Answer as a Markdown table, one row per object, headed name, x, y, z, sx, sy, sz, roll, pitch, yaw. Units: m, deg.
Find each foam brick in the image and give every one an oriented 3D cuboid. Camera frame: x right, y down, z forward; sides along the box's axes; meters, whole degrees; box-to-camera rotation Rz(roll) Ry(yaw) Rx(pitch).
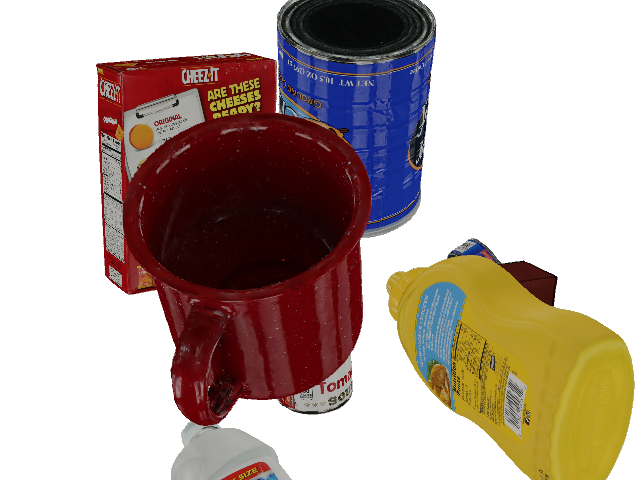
| name | x | y | z | sx | sy | sz | roll | pitch | yaw |
| --- | --- | --- | --- | --- | --- | --- | --- | --- | --- |
| foam brick | 0.181 | 0.064 | 0.995 | 0.051 | 0.078 | 0.053 | -7 | 19 | -26 |

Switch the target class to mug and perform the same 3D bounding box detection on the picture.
| name | x | y | z | sx | sy | sz | roll | pitch | yaw |
| --- | --- | --- | --- | --- | --- | --- | --- | --- | --- |
| mug | -0.028 | 0.019 | 0.417 | 0.093 | 0.117 | 0.081 | 10 | -38 | 13 |

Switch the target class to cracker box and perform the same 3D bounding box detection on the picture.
| name | x | y | z | sx | sy | sz | roll | pitch | yaw |
| --- | --- | --- | --- | --- | --- | --- | --- | --- | --- |
| cracker box | -0.129 | -0.068 | 1.036 | 0.163 | 0.214 | 0.072 | -11 | 21 | -32 |

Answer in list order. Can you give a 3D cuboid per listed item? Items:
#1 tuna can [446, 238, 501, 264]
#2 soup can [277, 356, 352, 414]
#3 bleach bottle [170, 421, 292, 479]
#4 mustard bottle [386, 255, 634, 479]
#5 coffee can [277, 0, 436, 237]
| name | x | y | z | sx | sy | sz | roll | pitch | yaw |
| --- | --- | --- | --- | --- | --- | --- | --- | --- | --- |
| tuna can | 0.188 | 0.042 | 1.272 | 0.033 | 0.086 | 0.086 | -32 | 8 | -13 |
| soup can | -0.008 | 0.085 | 0.891 | 0.068 | 0.102 | 0.068 | -3 | 25 | 1 |
| bleach bottle | -0.050 | 0.208 | 0.722 | 0.102 | 0.068 | 0.251 | -16 | 34 | -19 |
| mustard bottle | 0.097 | 0.062 | 0.630 | 0.058 | 0.096 | 0.192 | -13 | 27 | -27 |
| coffee can | 0.022 | -0.087 | 0.724 | 0.103 | 0.140 | 0.103 | 1 | 39 | -1 |
